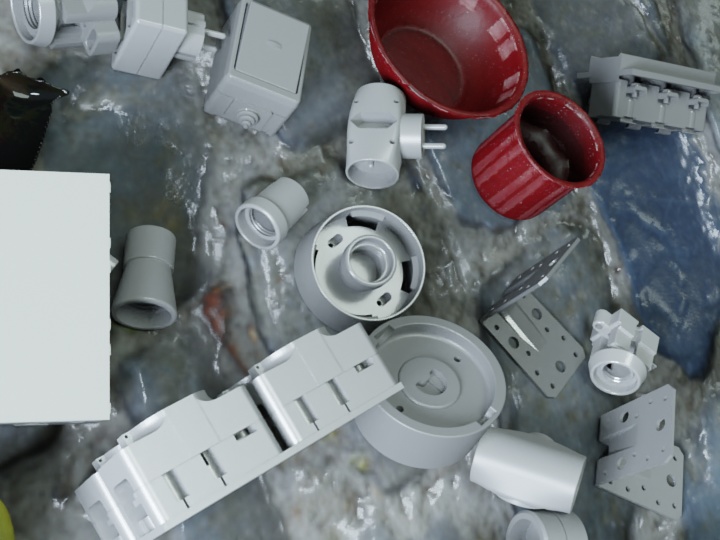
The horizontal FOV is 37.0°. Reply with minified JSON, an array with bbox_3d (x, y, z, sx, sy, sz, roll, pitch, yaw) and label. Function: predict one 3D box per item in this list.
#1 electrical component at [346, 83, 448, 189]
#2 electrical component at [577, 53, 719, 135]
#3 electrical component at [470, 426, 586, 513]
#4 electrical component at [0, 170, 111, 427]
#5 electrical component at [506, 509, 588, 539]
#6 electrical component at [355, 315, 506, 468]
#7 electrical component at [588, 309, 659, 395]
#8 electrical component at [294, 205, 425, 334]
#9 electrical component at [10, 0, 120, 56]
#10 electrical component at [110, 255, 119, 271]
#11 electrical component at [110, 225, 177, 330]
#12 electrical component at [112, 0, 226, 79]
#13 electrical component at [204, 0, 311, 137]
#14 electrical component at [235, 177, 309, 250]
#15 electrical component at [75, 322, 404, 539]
[{"bbox_3d":[0.031,-0.109,0.877,0.079,0.043,0.077,2,61,9],"label":"electrical component"},{"bbox_3d":[0.283,-0.169,1.048,0.121,0.079,0.063,4,94,-29],"label":"electrical component"},{"bbox_3d":[0.130,0.146,0.816,0.077,0.044,0.079,16,10,16],"label":"electrical component"},{"bbox_3d":[-0.201,0.019,0.659,0.089,0.062,0.150,1,80,-18],"label":"electrical component"},{"bbox_3d":[0.157,0.245,0.786,0.074,0.052,0.138,6,65,-28],"label":"electrical component"},{"bbox_3d":[0.046,0.093,0.784,0.108,0.060,0.108,9,46,-10],"label":"electrical component"},{"bbox_3d":[0.221,0.072,0.912,0.066,0.048,0.055,36,47,-10],"label":"electrical component"},{"bbox_3d":[0.000,0.000,0.822,0.099,0.064,0.099,5,74,-17],"label":"electrical component"},{"bbox_3d":[-0.216,-0.192,0.779,0.057,0.058,0.078,-15,75,-37],"label":"electrical component"},{"bbox_3d":[-0.191,-0.020,0.724,0.061,0.035,0.035,38,54,-11],"label":"electrical component"},{"bbox_3d":[-0.145,0.003,0.736,0.044,0.044,0.065,14,56,-24],"label":"electrical component"},{"bbox_3d":[-0.141,-0.179,0.811,0.077,0.066,0.047,9,63,-27],"label":"electrical component"},{"bbox_3d":[-0.079,-0.154,0.837,0.062,0.061,0.096,19,59,-22],"label":"electrical component"},{"bbox_3d":[-0.065,-0.043,0.806,0.040,0.040,0.046,46,48,-3],"label":"electrical component"},{"bbox_3d":[-0.078,0.104,0.685,0.186,0.105,0.060,-26,82,-36],"label":"electrical component"}]
